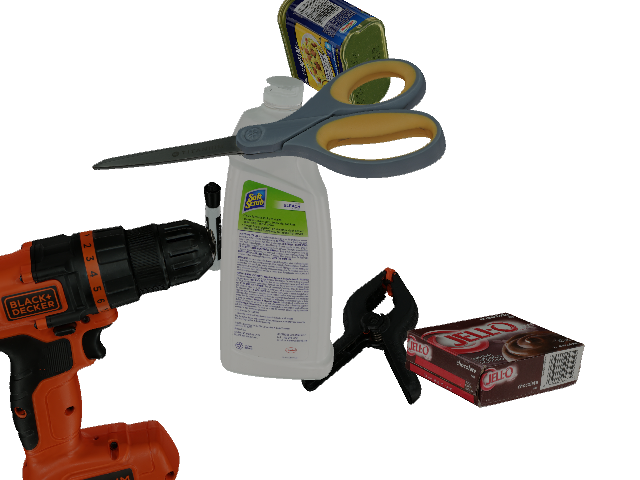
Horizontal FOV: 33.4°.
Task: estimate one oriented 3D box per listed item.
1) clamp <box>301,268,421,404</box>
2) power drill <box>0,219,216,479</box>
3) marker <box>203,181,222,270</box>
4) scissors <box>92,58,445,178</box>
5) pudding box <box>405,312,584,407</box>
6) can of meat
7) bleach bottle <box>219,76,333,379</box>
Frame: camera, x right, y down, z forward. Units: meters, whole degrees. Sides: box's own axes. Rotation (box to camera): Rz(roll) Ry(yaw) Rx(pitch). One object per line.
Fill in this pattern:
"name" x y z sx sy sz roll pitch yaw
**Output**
"clamp" 0.065 0.100 1.098 0.120 0.171 0.039 16 -39 17
"power drill" -0.147 0.081 0.707 0.184 0.187 0.057 -12 26 -6
"marker" -0.120 -0.016 1.198 0.020 0.121 0.020 2 41 -2
"scissors" -0.025 -0.070 0.614 0.202 0.096 0.016 4 -40 18
"pudding box" 0.138 0.093 0.852 0.113 0.039 0.090 -4 17 -35
"can of meat" 0.015 -0.173 0.973 0.057 0.102 0.084 -40 55 -19
"bleach bottle" -0.030 -0.009 0.879 0.102 0.251 0.068 4 24 -2
